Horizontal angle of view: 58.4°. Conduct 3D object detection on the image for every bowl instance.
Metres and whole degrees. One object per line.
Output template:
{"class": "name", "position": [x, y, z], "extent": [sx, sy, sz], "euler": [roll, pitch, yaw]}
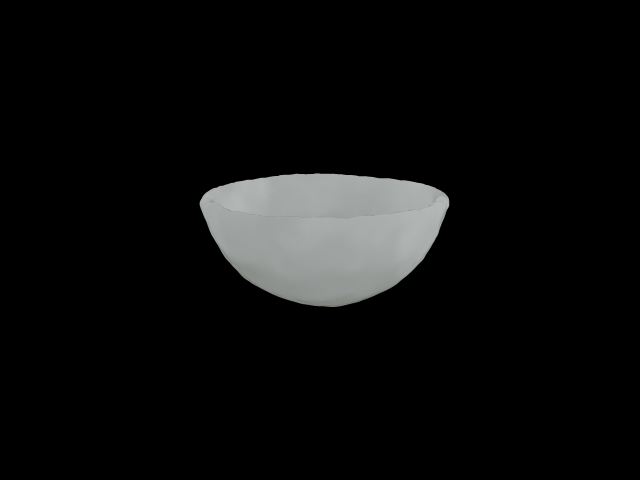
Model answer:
{"class": "bowl", "position": [0.004, 0.001, 0.400], "extent": [0.167, 0.075, 0.167], "euler": [0, 15, 0]}
